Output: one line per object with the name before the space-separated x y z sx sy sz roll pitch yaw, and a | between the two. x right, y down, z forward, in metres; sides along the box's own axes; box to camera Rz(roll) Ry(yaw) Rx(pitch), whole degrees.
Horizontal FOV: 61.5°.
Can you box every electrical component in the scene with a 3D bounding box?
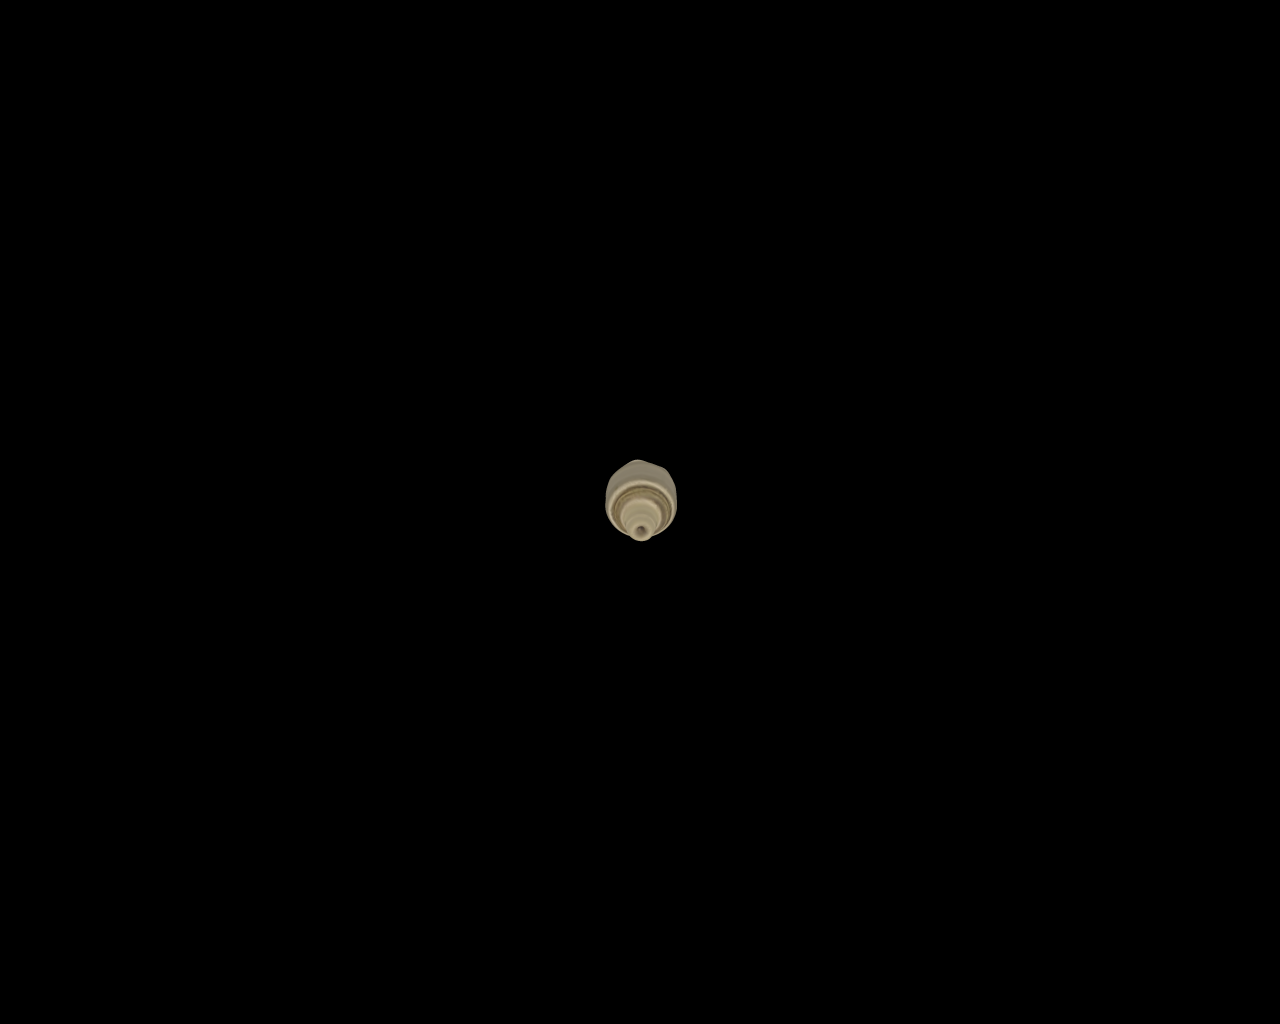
electrical component | 0.001 -0.003 0.650 0.043 0.043 0.062 0 28 0
